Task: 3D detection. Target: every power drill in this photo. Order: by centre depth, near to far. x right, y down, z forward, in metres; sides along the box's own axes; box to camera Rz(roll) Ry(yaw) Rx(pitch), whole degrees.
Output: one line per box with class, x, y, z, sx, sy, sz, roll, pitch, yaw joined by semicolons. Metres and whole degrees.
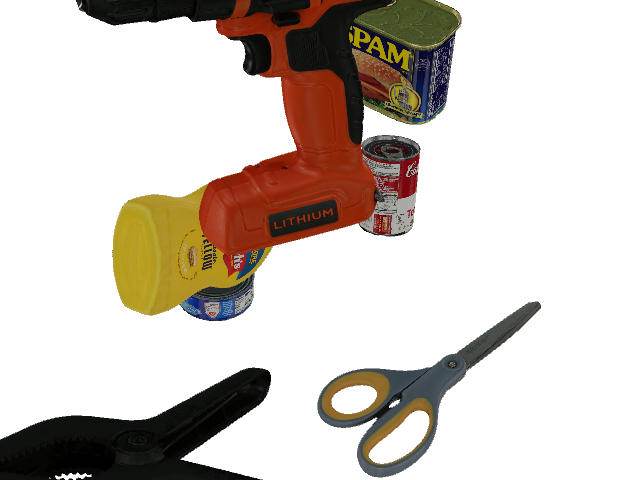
power drill;-0.034;-0.085;0.578;0.184;0.188;0.057;-13;38;-18

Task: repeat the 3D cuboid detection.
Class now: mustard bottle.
mustard bottle;-0.094;-0.003;0.935;0.058;0.096;0.191;13;19;35

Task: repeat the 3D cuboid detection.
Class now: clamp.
clamp;-0.097;0.119;0.584;0.209;0.036;0.165;-1;21;-14

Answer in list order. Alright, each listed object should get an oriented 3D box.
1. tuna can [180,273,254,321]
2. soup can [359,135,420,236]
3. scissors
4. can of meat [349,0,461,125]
tuna can;-0.116;0.050;1.177;0.086;0.034;0.086;2;36;-2
soup can;0.079;-0.064;1.254;0.068;0.102;0.068;2;28;-1
scissors;0.075;0.091;0.780;0.096;0.016;0.201;23;48;25
can of meat;0.055;-0.148;0.841;0.102;0.084;0.057;30;54;23
